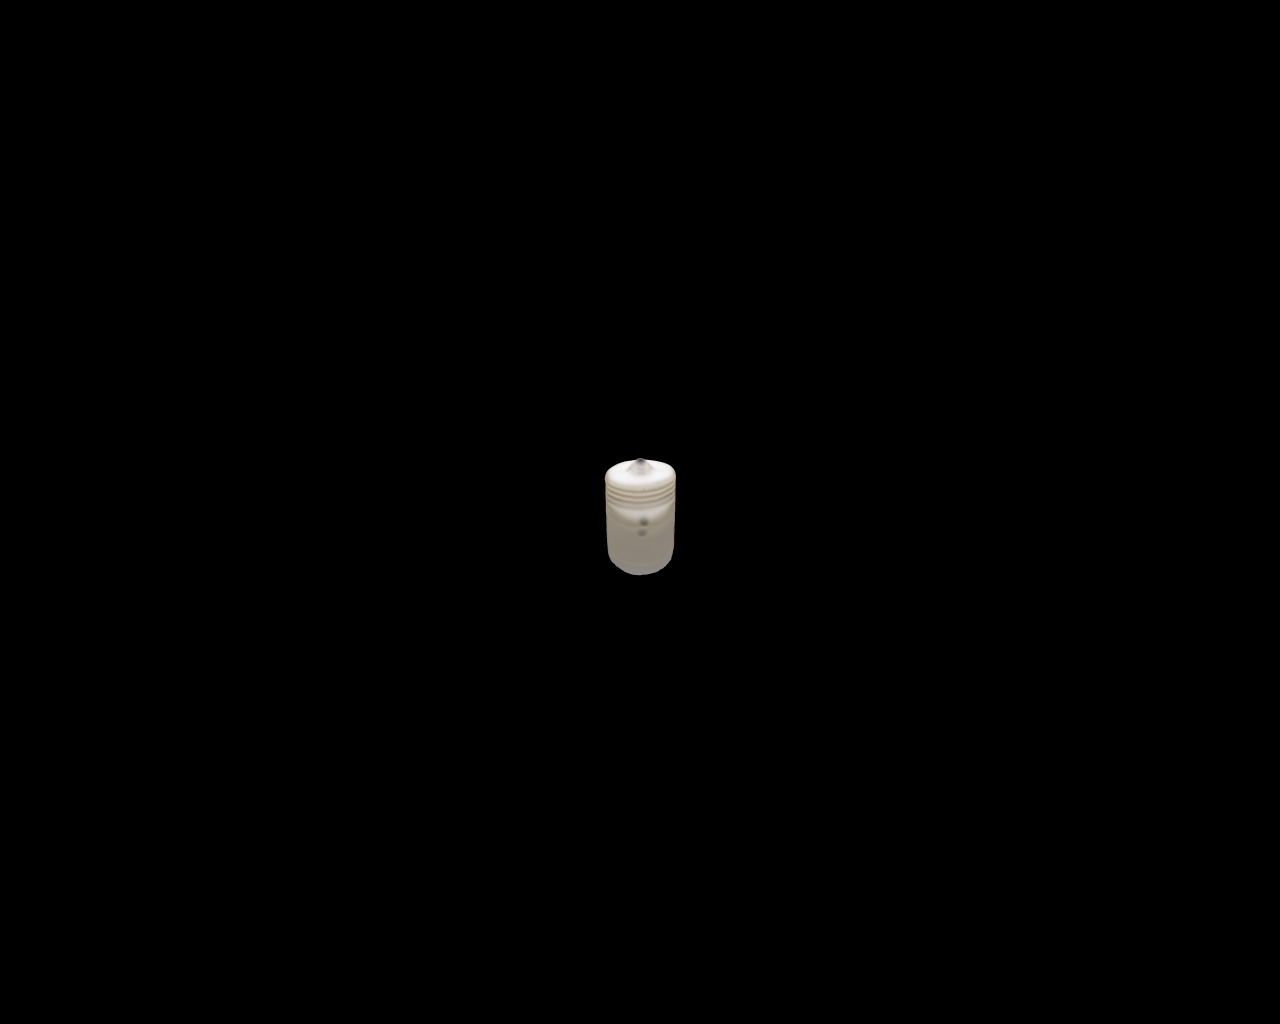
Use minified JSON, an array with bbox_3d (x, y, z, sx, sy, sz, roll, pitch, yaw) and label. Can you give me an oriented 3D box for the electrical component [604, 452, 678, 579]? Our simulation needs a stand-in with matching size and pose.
[{"bbox_3d":[0.001,-0.003,0.650,0.043,0.080,0.043,0,44,0],"label":"electrical component"}]
